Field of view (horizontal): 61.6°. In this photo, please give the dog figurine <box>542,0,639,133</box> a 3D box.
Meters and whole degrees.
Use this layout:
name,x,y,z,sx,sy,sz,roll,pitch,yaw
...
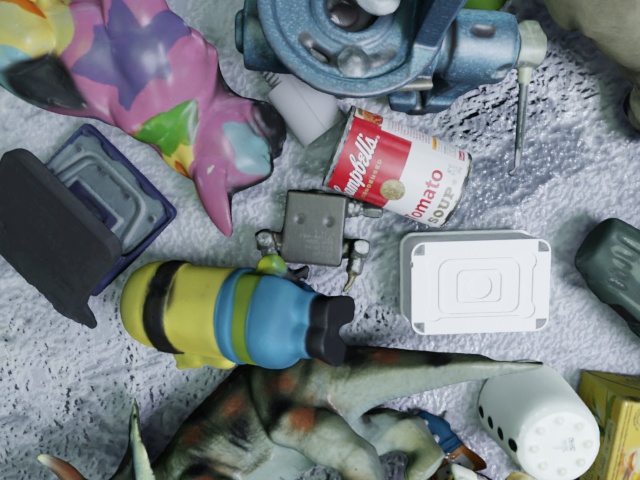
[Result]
name,x,y,z,sx,sy,sz,roll,pitch,yaw
dog figurine,0.234,-0.133,0.372,0.172,0.121,0.190,-33,103,-31

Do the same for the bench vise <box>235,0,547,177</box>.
name,x,y,z,sx,sy,sz,roll,pitch,yaw
bench vise,0.058,-0.141,0.325,0.224,0.240,0.128,13,83,-5

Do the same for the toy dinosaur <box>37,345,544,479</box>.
name,x,y,z,sx,sy,sz,roll,pitch,yaw
toy dinosaur,-0.040,0.157,0.432,0.405,0.131,0.192,-33,63,-12

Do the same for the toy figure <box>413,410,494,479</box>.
name,x,y,z,sx,sy,sz,roll,pitch,yaw
toy figure,0.129,0.222,0.480,0.064,0.058,0.154,-35,98,-36

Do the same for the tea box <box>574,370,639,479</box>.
name,x,y,z,sx,sy,sz,roll,pitch,yaw
tea box,0.277,0.210,0.474,0.098,0.068,0.169,8,97,-4

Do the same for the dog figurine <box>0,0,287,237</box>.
name,x,y,z,sx,sy,sz,roll,pitch,yaw
dog figurine,-0.132,-0.097,0.398,0.191,0.108,0.219,-24,102,-13

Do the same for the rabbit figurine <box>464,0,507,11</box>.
name,x,y,z,sx,sy,sz,roll,pitch,yaw
rabbit figurine,0.094,-0.251,0.400,0.159,0.121,0.170,-46,115,-2

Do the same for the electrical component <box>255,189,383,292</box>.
name,x,y,z,sx,sy,sz,roll,pitch,yaw
electrical component,-0.002,-0.002,0.449,0.102,0.045,0.078,11,99,-3

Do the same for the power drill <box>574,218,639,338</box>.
name,x,y,z,sx,sy,sz,roll,pitch,yaw
power drill,0.347,0.023,0.430,0.232,0.086,0.207,35,98,13

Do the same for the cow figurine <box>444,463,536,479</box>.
name,x,y,z,sx,sy,sz,roll,pitch,yaw
cow figurine,0.091,0.226,0.400,0.167,0.098,0.068,-38,140,-32

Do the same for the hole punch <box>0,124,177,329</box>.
name,x,y,z,sx,sy,sz,roll,pitch,yaw
hole punch,-0.195,-0.017,0.431,0.142,0.092,0.116,45,124,-9

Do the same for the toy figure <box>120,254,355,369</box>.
name,x,y,z,sx,sy,sz,roll,pitch,yaw
toy figure,-0.068,0.053,0.414,0.180,0.082,0.089,3,141,27
